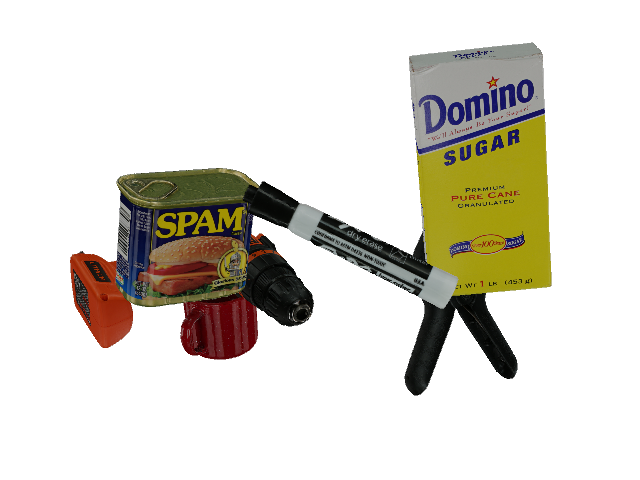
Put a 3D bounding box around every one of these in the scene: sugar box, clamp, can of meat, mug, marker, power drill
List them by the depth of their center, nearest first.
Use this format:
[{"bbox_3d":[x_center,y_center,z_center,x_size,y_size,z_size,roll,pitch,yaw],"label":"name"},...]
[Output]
[{"bbox_3d":[0.015,0.001,0.563,0.121,0.020,0.020,26,0,1],"label":"marker"},{"bbox_3d":[0.117,-0.049,0.777,0.093,0.176,0.048,-6,22,4],"label":"sugar box"},{"bbox_3d":[-0.099,-0.003,0.786,0.101,0.084,0.058,-6,27,-31],"label":"can of meat"},{"bbox_3d":[0.113,0.056,0.957,0.120,0.171,0.039,-15,1,-37],"label":"clamp"},{"bbox_3d":[-0.118,0.042,0.961,0.187,0.057,0.185,-11,26,-26],"label":"power drill"},{"bbox_3d":[-0.119,0.087,1.211,0.093,0.081,0.117,12,33,24],"label":"mug"}]
